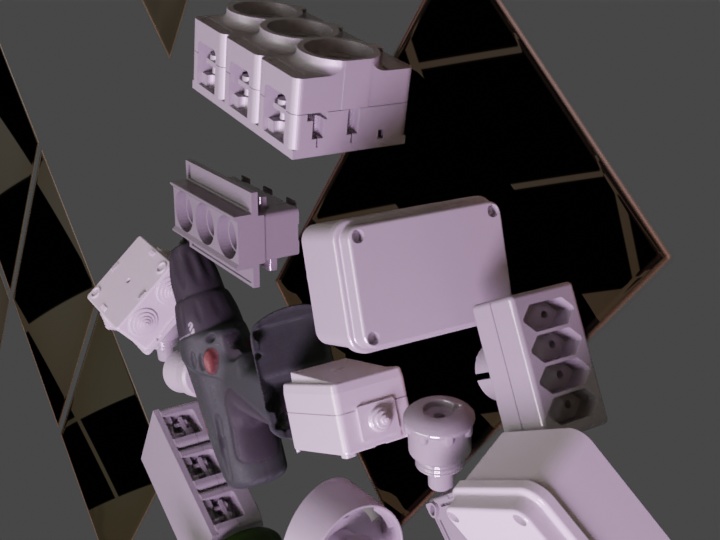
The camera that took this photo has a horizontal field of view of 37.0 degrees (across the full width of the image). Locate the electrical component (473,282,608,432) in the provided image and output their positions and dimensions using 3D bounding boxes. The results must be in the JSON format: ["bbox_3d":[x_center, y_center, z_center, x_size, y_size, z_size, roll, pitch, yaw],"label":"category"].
[{"bbox_3d":[0.093,0.057,0.628,0.076,0.047,0.083,-20,83,59],"label":"electrical component"}]

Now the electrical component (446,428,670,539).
[{"bbox_3d":[0.111,0.145,0.576,0.113,0.057,0.078,51,151,-12],"label":"electrical component"}]

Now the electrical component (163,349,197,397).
[{"bbox_3d":[-0.165,0.102,1.066,0.055,0.045,0.045,2,102,58],"label":"electrical component"}]

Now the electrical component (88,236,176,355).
[{"bbox_3d":[-0.216,0.022,1.071,0.048,0.099,0.100,44,173,-40],"label":"electrical component"}]

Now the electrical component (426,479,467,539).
[{"bbox_3d":[0.097,0.167,0.654,0.062,0.061,0.096,-38,76,56],"label":"electrical component"}]

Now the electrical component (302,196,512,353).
[{"bbox_3d":[0.030,0.001,0.648,0.057,0.113,0.078,2,102,61],"label":"electrical component"}]

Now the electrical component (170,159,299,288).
[{"bbox_3d":[-0.104,-0.043,0.899,0.121,0.063,0.078,28,124,52],"label":"electrical component"}]

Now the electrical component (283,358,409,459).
[{"bbox_3d":[-0.007,0.099,0.791,0.096,0.062,0.061,-9,92,59],"label":"electrical component"}]

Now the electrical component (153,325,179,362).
[{"bbox_3d":[-0.206,0.065,1.122,0.048,0.048,0.062,32,133,50],"label":"electrical component"}]

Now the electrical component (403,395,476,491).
[{"bbox_3d":[0.053,0.118,0.719,0.048,0.048,0.062,32,133,50],"label":"electrical component"}]

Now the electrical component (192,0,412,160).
[{"bbox_3d":[-0.043,-0.136,0.742,0.150,0.089,0.061,39,132,47],"label":"electrical component"}]

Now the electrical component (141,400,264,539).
[{"bbox_3d":[-0.157,0.217,1.077,0.150,0.062,0.089,57,143,31],"label":"electrical component"}]

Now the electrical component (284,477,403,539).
[{"bbox_3d":[-0.016,0.212,0.817,0.064,0.099,0.099,16,114,49],"label":"electrical component"}]
